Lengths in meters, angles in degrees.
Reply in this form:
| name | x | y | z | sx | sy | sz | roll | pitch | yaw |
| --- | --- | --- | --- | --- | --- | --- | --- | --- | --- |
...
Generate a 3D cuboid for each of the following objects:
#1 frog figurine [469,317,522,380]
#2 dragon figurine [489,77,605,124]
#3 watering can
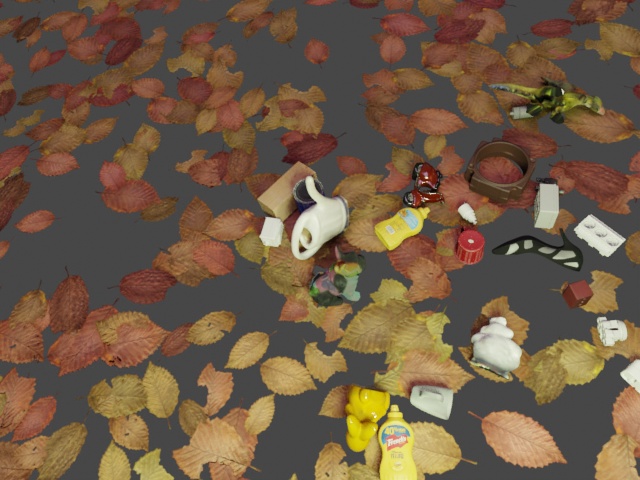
| name | x | y | z | sx | sy | sz | roll | pitch | yaw |
| --- | --- | --- | --- | --- | --- | --- | --- | --- | --- |
| frog figurine | 0.500 | 0.292 | 1.450 | 0.138 | 0.121 | 0.161 | 14 | 74 | 38 |
| dragon figurine | 0.833 | -0.534 | 1.872 | 0.412 | 0.119 | 0.247 | 25 | 38 | 13 |
| watering can | 0.005 | -0.082 | 1.638 | 0.105 | 0.339 | 0.227 | 37 | 45 | 27 |
